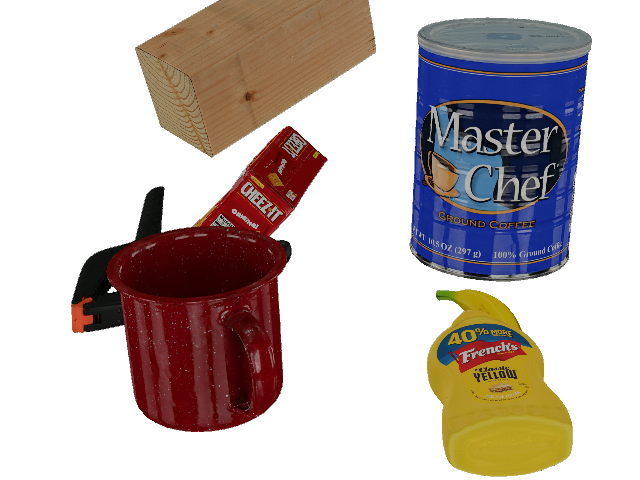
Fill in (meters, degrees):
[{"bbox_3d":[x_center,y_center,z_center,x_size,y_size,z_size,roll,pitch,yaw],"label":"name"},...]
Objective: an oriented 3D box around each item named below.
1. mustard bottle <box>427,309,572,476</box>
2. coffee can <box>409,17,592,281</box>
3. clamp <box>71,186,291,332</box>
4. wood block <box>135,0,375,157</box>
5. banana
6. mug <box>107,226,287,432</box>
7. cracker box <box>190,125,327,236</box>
[{"bbox_3d":[0.138,0.112,0.877,0.096,0.058,0.191,-6,26,1],"label":"mustard bottle"},{"bbox_3d":[0.109,-0.059,0.662,0.103,0.140,0.103,0,22,0],"label":"coffee can"},{"bbox_3d":[-0.151,0.018,0.954,0.165,0.036,0.209,27,39,31],"label":"clamp"},{"bbox_3d":[-0.056,-0.179,1.003,0.205,0.091,0.090,-36,45,-24],"label":"wood block"},{"bbox_3d":[0.184,0.109,1.141,0.069,0.037,0.198,-24,34,4],"label":"banana"},{"bbox_3d":[-0.055,0.051,0.557,0.093,0.081,0.117,-17,28,-30],"label":"mug"},{"bbox_3d":[-0.100,-0.018,1.229,0.214,0.072,0.164,-46,7,26],"label":"cracker box"}]
